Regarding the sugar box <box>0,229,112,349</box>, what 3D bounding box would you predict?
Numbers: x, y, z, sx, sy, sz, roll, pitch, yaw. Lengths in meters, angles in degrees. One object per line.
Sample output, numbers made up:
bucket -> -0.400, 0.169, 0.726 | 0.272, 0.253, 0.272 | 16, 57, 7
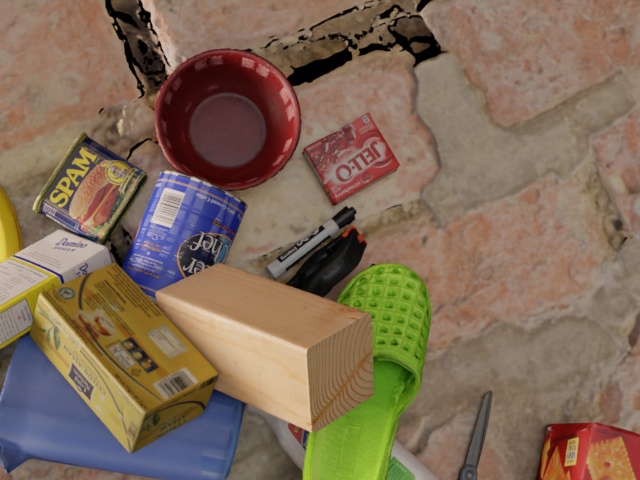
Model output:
sugar box -> -0.306, 0.054, 1.093 | 0.175, 0.093, 0.048 | -32, 125, -37

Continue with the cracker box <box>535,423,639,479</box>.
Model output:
cracker box -> 0.264, 0.300, 1.112 | 0.072, 0.164, 0.213 | 17, 80, -1

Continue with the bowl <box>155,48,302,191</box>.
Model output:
bowl -> -0.103, -0.129, 1.193 | 0.162, 0.055, 0.162 | 1, 82, -6

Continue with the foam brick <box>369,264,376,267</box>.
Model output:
foam brick -> 0.054, 0.074, 1.181 | 0.053, 0.051, 0.078 | 35, 80, 0

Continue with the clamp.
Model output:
clamp -> -0.016, 0.049, 1.163 | 0.171, 0.120, 0.039 | -45, 114, -39

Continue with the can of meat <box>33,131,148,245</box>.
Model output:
can of meat -> -0.249, -0.053, 1.167 | 0.084, 0.057, 0.102 | 32, 80, -3

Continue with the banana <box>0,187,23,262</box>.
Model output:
banana -> -0.356, 0.006, 1.159 | 0.069, 0.037, 0.198 | -18, 83, 4

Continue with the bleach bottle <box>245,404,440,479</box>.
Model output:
bleach bottle -> 0.004, 0.217, 1.151 | 0.251, 0.068, 0.102 | 38, 81, 3

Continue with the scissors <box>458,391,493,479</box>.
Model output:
scissors -> 0.145, 0.267, 1.180 | 0.096, 0.016, 0.202 | 2, 81, -6

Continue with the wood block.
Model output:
wood block -> -0.055, 0.099, 1.034 | 0.090, 0.206, 0.090 | -25, 121, -42

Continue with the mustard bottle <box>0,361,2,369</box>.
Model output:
mustard bottle -> -0.392, 0.204, 1.093 | 0.058, 0.096, 0.191 | 21, 80, -1

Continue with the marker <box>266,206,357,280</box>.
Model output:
marker -> -0.008, 0.001, 1.202 | 0.121, 0.020, 0.020 | -37, 87, -10

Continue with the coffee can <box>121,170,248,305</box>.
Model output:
coffee can -> -0.150, 0.009, 1.144 | 0.103, 0.103, 0.140 | 21, 80, -3

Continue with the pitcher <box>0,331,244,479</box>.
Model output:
pitcher -> -0.204, 0.169, 1.108 | 0.242, 0.145, 0.149 | 14, 109, -7

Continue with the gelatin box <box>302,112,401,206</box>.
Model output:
gelatin box -> 0.036, -0.092, 1.215 | 0.089, 0.030, 0.073 | -30, 86, -9
